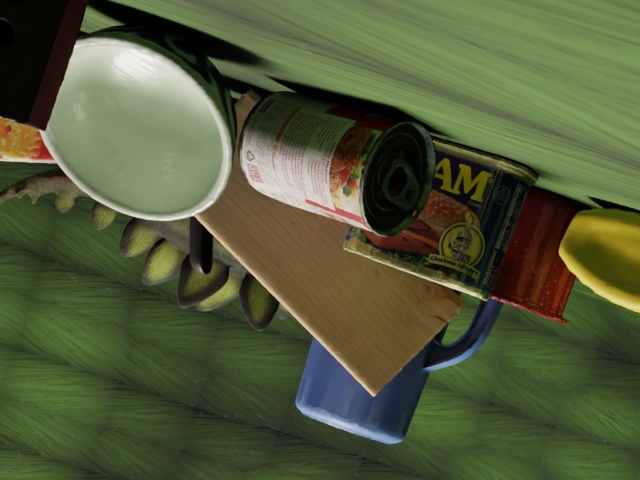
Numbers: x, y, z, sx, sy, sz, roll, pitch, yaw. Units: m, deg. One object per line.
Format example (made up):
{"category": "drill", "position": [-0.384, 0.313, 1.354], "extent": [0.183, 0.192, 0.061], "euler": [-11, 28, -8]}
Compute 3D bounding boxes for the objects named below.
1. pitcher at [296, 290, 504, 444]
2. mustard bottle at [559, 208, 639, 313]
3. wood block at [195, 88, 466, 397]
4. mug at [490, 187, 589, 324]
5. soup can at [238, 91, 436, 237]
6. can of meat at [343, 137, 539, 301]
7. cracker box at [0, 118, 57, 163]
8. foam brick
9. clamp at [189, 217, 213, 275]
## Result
{"category": "pitcher", "position": [0.073, 0.064, 1.000], "extent": [0.145, 0.243, 0.149], "euler": [21, 173, -17]}
{"category": "mustard bottle", "position": [0.237, 0.027, 0.738], "extent": [0.096, 0.058, 0.191], "euler": [25, -177, 30]}
{"category": "wood block", "position": [-0.005, 0.001, 0.756], "extent": [0.206, 0.091, 0.090], "euler": [45, 180, 0]}
{"category": "mug", "position": [0.136, 0.003, 0.757], "extent": [0.117, 0.081, 0.093], "euler": [19, -179, -30]}
{"category": "soup can", "position": [0.009, -0.048, 0.638], "extent": [0.102, 0.068, 0.068], "euler": [20, -179, 38]}
{"category": "can of meat", "position": [0.073, -0.017, 0.671], "extent": [0.102, 0.084, 0.057], "euler": [20, -179, 24]}
{"category": "cracker box", "position": [-0.246, -0.102, 0.828], "extent": [0.213, 0.072, 0.164], "euler": [3, -171, -1]}
{"category": "foam brick", "position": [-0.155, -0.100, 0.536], "extent": [0.053, 0.078, 0.051], "euler": [17, 180, -3]}
{"category": "clamp", "position": [-0.090, -0.066, 0.989], "extent": [0.120, 0.171, 0.039], "euler": [-23, 168, 8]}
